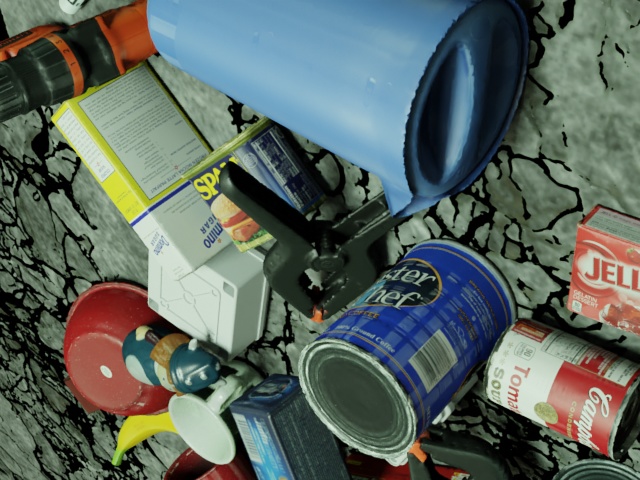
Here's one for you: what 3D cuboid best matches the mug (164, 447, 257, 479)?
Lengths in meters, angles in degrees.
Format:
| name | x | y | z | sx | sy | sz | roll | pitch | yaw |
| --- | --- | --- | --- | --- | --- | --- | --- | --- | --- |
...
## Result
| name | x | y | z | sx | sy | sz | roll | pitch | yaw |
| --- | --- | --- | --- | --- | --- | --- | --- | --- | --- |
| mug | -0.116 | 0.269 | 1.168 | 0.117 | 0.093 | 0.081 | -10 | 118 | 54 |

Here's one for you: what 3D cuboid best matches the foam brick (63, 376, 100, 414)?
| name | x | y | z | sx | sy | sz | roll | pitch | yaw |
| --- | --- | --- | --- | --- | --- | --- | --- | --- | --- |
| foam brick | -0.251 | 0.161 | 1.240 | 0.051 | 0.052 | 0.078 | 54 | 143 | -5 |

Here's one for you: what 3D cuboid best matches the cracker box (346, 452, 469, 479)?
| name | x | y | z | sx | sy | sz | roll | pitch | yaw |
| --- | --- | --- | --- | --- | --- | --- | --- | --- | --- |
| cracker box | 0.106 | 0.311 | 0.993 | 0.164 | 0.072 | 0.213 | -3 | 117 | 46 |

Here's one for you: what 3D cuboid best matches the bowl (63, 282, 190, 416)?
| name | x | y | z | sx | sy | sz | roll | pitch | yaw |
| --- | --- | --- | --- | --- | --- | --- | --- | --- | --- |
| bowl | -0.215 | 0.128 | 1.134 | 0.162 | 0.055 | 0.162 | 9 | 114 | 19 |

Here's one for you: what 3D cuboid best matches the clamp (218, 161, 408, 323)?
| name | x | y | z | sx | sy | sz | roll | pitch | yaw |
| --- | --- | --- | --- | --- | --- | --- | --- | --- | --- |
| clamp | -0.005 | 0.001 | 0.826 | 0.164 | 0.036 | 0.210 | 3 | 146 | -11 |

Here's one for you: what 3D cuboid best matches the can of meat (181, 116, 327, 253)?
| name | x | y | z | sx | sy | sz | roll | pitch | yaw |
| --- | --- | --- | --- | --- | --- | --- | --- | --- | --- |
| can of meat | -0.053 | -0.045 | 0.876 | 0.084 | 0.057 | 0.102 | 54 | 142 | -8 |

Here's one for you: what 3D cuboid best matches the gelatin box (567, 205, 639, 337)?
| name | x | y | z | sx | sy | sz | roll | pitch | yaw |
| --- | --- | --- | --- | --- | --- | --- | --- | --- | --- |
| gelatin box | 0.208 | 0.026 | 0.695 | 0.089 | 0.030 | 0.073 | 23 | 134 | 30 |

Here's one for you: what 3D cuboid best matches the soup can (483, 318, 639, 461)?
| name | x | y | z | sx | sy | sz | roll | pitch | yaw |
| --- | --- | --- | --- | --- | --- | --- | --- | --- | --- |
| soup can | 0.177 | 0.104 | 0.759 | 0.102 | 0.068 | 0.068 | 23 | 134 | 31 |

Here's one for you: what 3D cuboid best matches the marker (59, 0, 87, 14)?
| name | x | y | z | sx | sy | sz | roll | pitch | yaw |
| --- | --- | --- | --- | --- | --- | --- | --- | --- | --- |
| marker | -0.187 | -0.224 | 0.891 | 0.020 | 0.020 | 0.121 | 55 | 142 | -6 |

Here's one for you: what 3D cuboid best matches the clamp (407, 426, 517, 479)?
| name | x | y | z | sx | sy | sz | roll | pitch | yaw |
| --- | --- | --- | --- | --- | --- | --- | --- | --- | --- |
| clamp | 0.125 | 0.215 | 0.860 | 0.171 | 0.039 | 0.120 | 36 | 111 | -11 |

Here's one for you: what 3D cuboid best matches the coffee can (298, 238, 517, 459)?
| name | x | y | z | sx | sy | sz | roll | pitch | yaw |
| --- | --- | --- | --- | --- | --- | --- | --- | --- | --- |
| coffee can | 0.066 | 0.077 | 0.787 | 0.103 | 0.140 | 0.103 | 26 | 136 | 28 |

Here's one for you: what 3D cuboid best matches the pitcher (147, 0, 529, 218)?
| name | x | y | z | sx | sy | sz | roll | pitch | yaw |
| --- | --- | --- | --- | --- | --- | --- | --- | --- | --- |
| pitcher | 0.007 | -0.138 | 0.697 | 0.243 | 0.149 | 0.145 | 28 | 152 | 31 |

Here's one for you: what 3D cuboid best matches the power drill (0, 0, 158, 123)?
| name | x | y | z | sx | sy | sz | roll | pitch | yaw |
| --- | --- | --- | --- | --- | --- | --- | --- | --- | --- |
| power drill | -0.230 | -0.142 | 0.884 | 0.188 | 0.184 | 0.057 | 7 | 121 | 53 |

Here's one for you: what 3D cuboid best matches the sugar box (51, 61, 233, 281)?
| name | x | y | z | sx | sy | sz | roll | pitch | yaw |
| --- | --- | --- | --- | --- | --- | --- | --- | --- | --- |
| sugar box | -0.139 | -0.060 | 0.917 | 0.176 | 0.093 | 0.048 | 56 | 143 | -6 |

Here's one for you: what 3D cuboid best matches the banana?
| name | x | y | z | sx | sy | sz | roll | pitch | yaw |
| --- | --- | --- | --- | --- | --- | --- | --- | --- | --- |
| banana | -0.170 | 0.211 | 1.197 | 0.198 | 0.037 | 0.069 | -19 | 73 | 45 |

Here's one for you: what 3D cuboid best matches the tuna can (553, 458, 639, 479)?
| name | x | y | z | sx | sy | sz | roll | pitch | yaw |
| --- | --- | --- | --- | --- | --- | --- | --- | --- | --- |
| tuna can | 0.210 | 0.207 | 0.795 | 0.086 | 0.086 | 0.034 | 27 | 137 | 27 |
